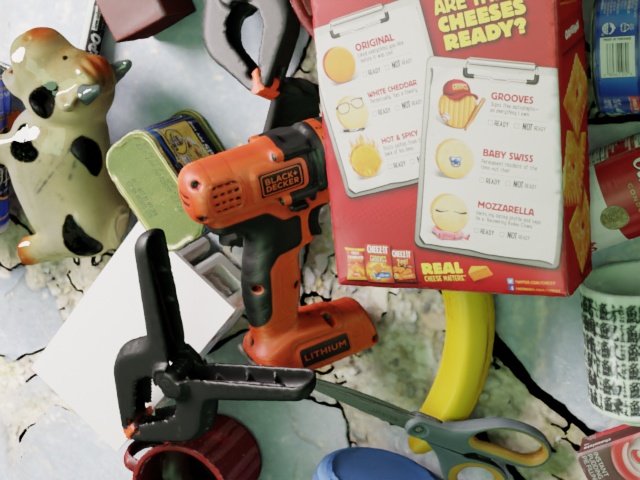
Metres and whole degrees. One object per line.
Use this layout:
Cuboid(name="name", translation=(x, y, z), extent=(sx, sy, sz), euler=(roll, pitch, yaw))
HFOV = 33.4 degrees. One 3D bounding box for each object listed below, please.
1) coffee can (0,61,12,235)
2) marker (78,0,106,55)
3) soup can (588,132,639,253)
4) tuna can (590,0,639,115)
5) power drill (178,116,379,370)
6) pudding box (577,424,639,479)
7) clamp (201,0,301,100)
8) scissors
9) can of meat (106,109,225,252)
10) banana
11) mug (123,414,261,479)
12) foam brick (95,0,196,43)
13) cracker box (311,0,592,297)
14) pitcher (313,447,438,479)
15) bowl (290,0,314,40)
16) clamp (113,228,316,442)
Cuboid(name="coffee can", translation=(-0.316, -0.080, 0.910), extent=(0.103, 0.102, 0.140), euler=(13, 110, 18))
Cuboid(name="marker", translation=(-0.192, -0.157, 0.884), extent=(0.020, 0.020, 0.121), euler=(24, 113, 14))
Cuboid(name="soup can", translation=(0.203, -0.032, 0.736), extent=(0.102, 0.068, 0.068), euler=(-22, 96, 26))
Cuboid(name="tuna can", translation=(0.201, -0.125, 0.700), extent=(0.034, 0.086, 0.086), euler=(1, 106, 23))
Cuboid(name="power drill", translation=(-0.005, 0.001, 0.804), extent=(0.184, 0.057, 0.187), euler=(-19, 116, -19))
Cuboid(name="pudding box", translation=(0.257, 0.187, 0.794), extent=(0.090, 0.039, 0.113), euler=(-26, 95, 26))
Cuboid(name="clamp", translation=(-0.050, -0.192, 0.792), extent=(0.120, 0.039, 0.171), euler=(-28, 79, 29))
Cuboid(name="scissors", translation=(0.078, 0.159, 0.829), extent=(0.201, 0.016, 0.096), euler=(11, 124, -7))
Cuboid(name="can of meat", translation=(-0.112, -0.047, 0.848), extent=(0.058, 0.083, 0.102), euler=(-33, 92, 26))
Cuboid(name="banana", translation=(0.103, 0.081, 0.830), extent=(0.070, 0.037, 0.198), euler=(11, 109, 38))
Cuboid(name="mug", translation=(-0.112, 0.199, 0.922), extent=(0.117, 0.081, 0.093), euler=(15, 110, 17))
Cuboid(name="foam brick", translation=(-0.144, -0.200, 0.834), extent=(0.051, 0.053, 0.078), euler=(-24, 94, 26))
Cuboid(name="cracker box", translation=(0.088, -0.075, 0.699), extent=(0.164, 0.072, 0.214), euler=(2, 105, 28))
Cuboid(name="pitcher", translation=(0.014, 0.297, 0.871), extent=(0.145, 0.149, 0.243), euler=(20, 109, 21))
Cuboid(name="bowl", translation=(0.057, -0.199, 0.752), extent=(0.162, 0.055, 0.162), euler=(6, 107, 20))
Cuboid(name="clamp", translation=(-0.112, 0.091, 0.814), extent=(0.164, 0.036, 0.210), euler=(48, 135, -1))
